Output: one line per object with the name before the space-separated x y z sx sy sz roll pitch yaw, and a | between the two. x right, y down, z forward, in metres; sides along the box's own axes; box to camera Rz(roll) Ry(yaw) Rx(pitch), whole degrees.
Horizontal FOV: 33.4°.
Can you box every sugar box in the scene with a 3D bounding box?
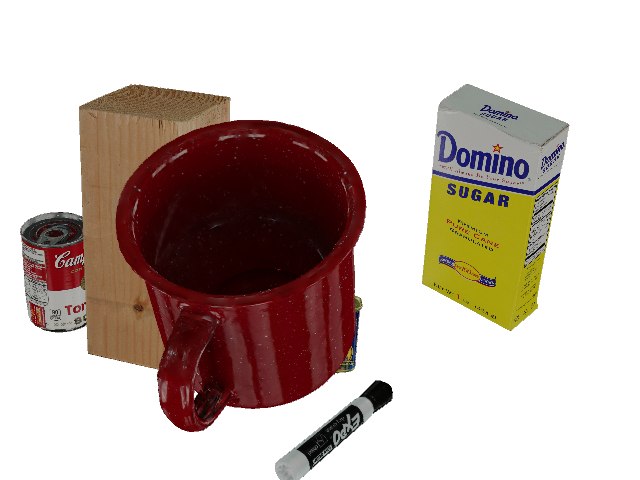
sugar box | 0.131 -0.023 0.827 0.093 0.176 0.048 28 47 32

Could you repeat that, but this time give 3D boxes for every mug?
mug | -0.031 0.022 0.416 0.093 0.117 0.081 11 -39 13

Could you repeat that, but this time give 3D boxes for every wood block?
wood block | -0.131 -0.011 0.853 0.091 0.206 0.090 10 23 16

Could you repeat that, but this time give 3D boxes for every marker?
marker | 0.013 0.132 0.749 0.020 0.020 0.120 0 22 41

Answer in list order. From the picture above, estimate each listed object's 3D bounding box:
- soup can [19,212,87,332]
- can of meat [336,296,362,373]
soup can | -0.261 0.032 1.066 0.068 0.102 0.068 3 29 -2
can of meat | -0.004 0.110 1.273 0.102 0.084 0.057 3 14 -3
